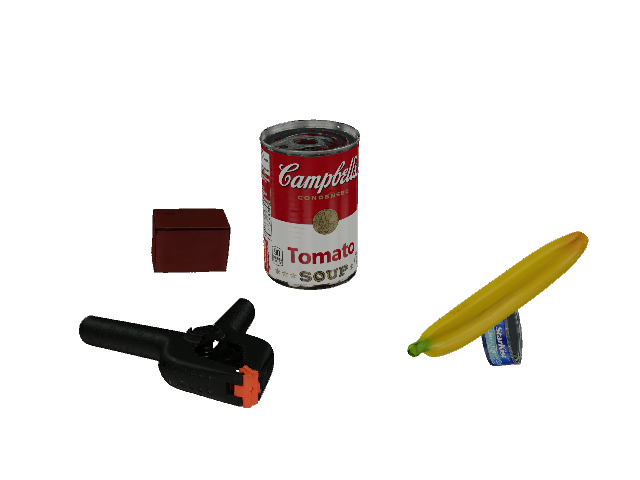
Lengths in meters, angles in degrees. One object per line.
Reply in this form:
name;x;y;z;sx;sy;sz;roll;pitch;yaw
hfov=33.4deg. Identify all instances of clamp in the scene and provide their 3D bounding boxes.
clamp;-0.091;0.089;0.901;0.164;0.036;0.210;-9;16;-32

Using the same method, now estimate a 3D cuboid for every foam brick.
foam brick;-0.137;-0.001;1.119;0.078;0.051;0.053;-1;24;-12

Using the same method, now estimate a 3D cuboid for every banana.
banana;0.169;0.058;1.012;0.198;0.037;0.069;-36;-2;-1

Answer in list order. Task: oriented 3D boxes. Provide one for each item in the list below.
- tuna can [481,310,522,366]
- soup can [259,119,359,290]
tuna can;0.219;0.109;1.289;0.034;0.086;0.086;-8;-3;20
soup can;-0.007;-0.025;0.740;0.068;0.102;0.068;0;24;0
